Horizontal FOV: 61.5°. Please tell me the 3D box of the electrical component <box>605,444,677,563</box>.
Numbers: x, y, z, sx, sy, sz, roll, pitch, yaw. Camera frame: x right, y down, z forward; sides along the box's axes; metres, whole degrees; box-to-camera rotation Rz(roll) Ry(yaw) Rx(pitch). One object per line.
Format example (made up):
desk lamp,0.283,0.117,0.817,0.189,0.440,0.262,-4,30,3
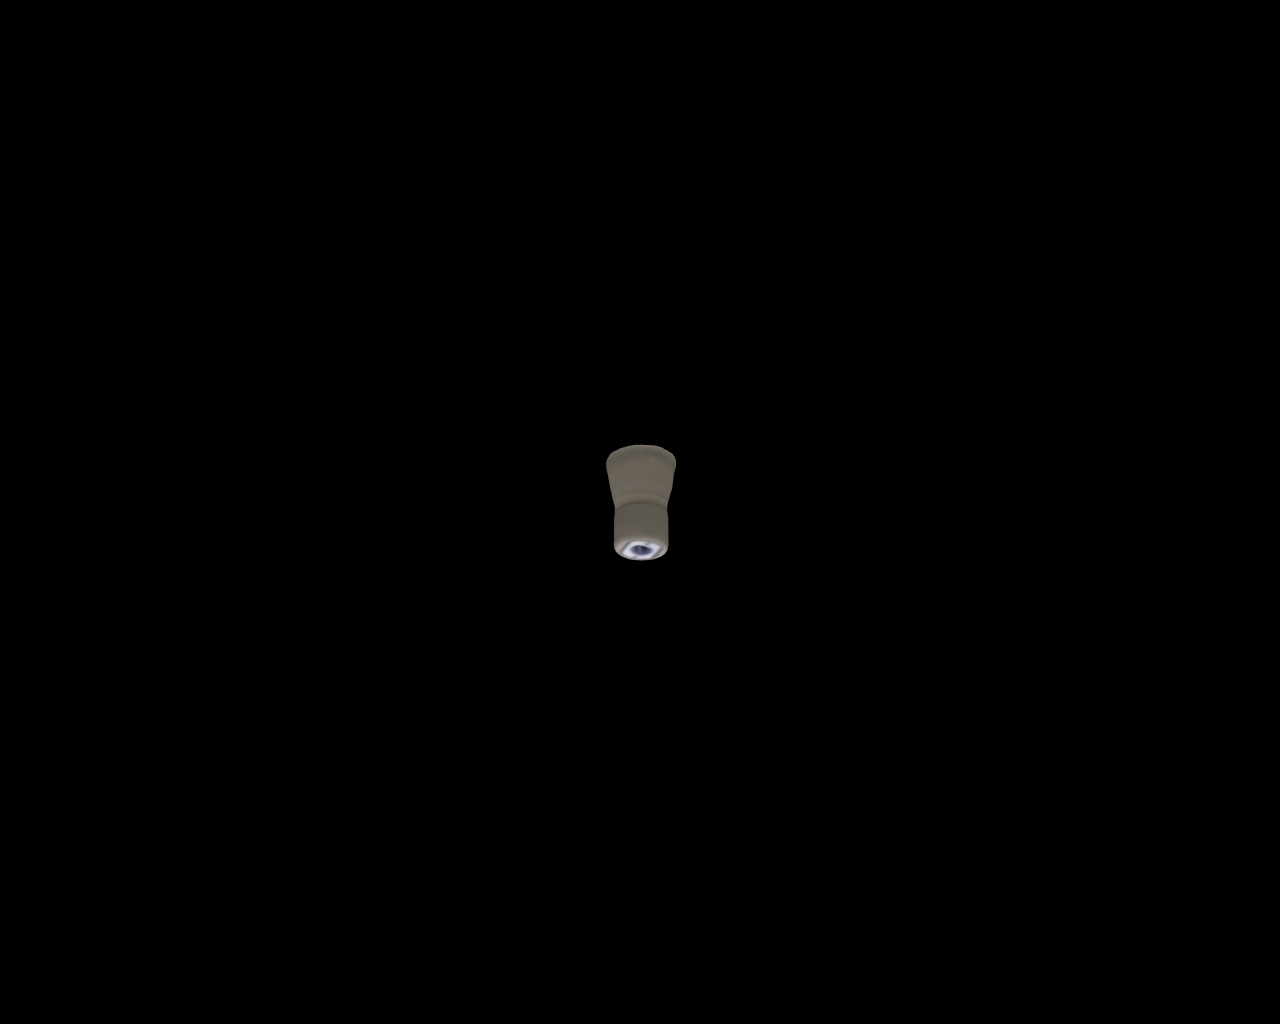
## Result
electrical component,0.001,-0.003,0.650,0.044,0.065,0.044,0,-29,0
